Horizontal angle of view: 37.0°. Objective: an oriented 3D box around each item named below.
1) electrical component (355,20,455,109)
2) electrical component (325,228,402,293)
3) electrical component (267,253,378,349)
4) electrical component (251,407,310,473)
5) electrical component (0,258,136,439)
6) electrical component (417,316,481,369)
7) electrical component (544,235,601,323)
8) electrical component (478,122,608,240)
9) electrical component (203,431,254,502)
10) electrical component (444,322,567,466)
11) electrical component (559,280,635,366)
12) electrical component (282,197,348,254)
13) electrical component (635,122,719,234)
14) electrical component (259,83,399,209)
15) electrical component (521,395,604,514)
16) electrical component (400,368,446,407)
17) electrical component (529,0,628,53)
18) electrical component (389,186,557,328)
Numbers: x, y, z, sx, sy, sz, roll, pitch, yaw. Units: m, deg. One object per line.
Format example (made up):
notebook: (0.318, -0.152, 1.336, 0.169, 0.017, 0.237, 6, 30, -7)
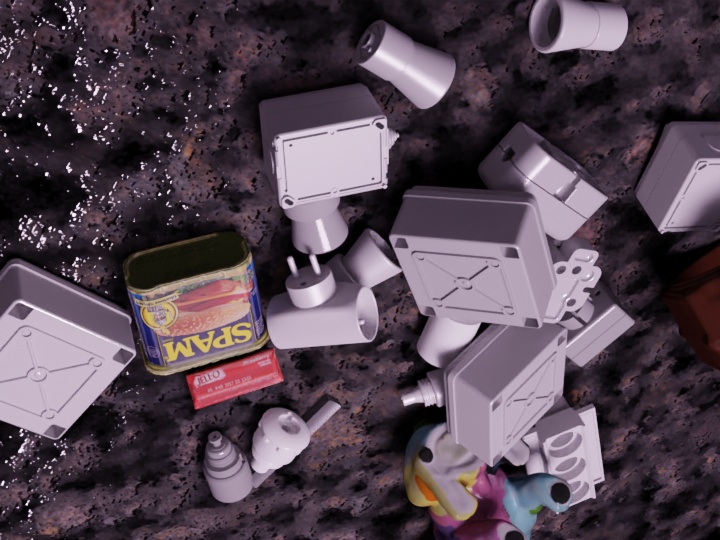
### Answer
electrical component: (0.030, -0.148, 0.764, 0.065, 0.044, 0.044, 25, 115, -30)
electrical component: (0.000, 0.000, 0.869, 0.055, 0.045, 0.045, -40, 131, 13)
electrical component: (-0.034, 0.022, 0.831, 0.077, 0.043, 0.079, -6, 119, 23)
electrical component: (-0.077, 0.158, 0.969, 0.048, 0.048, 0.062, 13, 128, -30)
electrical component: (-0.245, 0.061, 0.813, 0.109, 0.056, 0.108, 31, 112, -37)
electrical component: (0.083, 0.042, 0.938, 0.043, 0.043, 0.081, 5, 125, -25)
electrical component: (0.166, -0.003, 0.925, 0.058, 0.057, 0.078, 8, 124, -27)
electrical component: (0.144, -0.067, 0.866, 0.095, 0.053, 0.059, 28, 113, -36)
electrical component: (-0.122, 0.174, 0.966, 0.040, 0.040, 0.078, -18, 131, -7)
electrical component: (0.131, 0.101, 0.962, 0.109, 0.056, 0.108, -40, 146, -25)
electrical component: (0.197, 0.038, 0.977, 0.066, 0.047, 0.077, -42, 130, 14)
electrical component: (-0.036, -0.046, 0.817, 0.045, 0.045, 0.055, -19, 132, -6)
electrical component: (0.279, -0.076, 0.913, 0.062, 0.061, 0.096, -3, 136, -20)
electrical component: (-0.021, -0.093, 0.774, 0.096, 0.061, 0.061, -12, 131, -13)
electrical component: (0.199, 0.180, 1.083, 0.079, 0.063, 0.121, -22, 132, -4)
electrical component: (0.068, 0.111, 0.994, 0.061, 0.035, 0.035, -18, 132, -4)
electrical component: (0.163, -0.180, 0.791, 0.065, 0.044, 0.044, -2, 128, -26)
electrical component: (0.091, -0.010, 0.852, 0.109, 0.056, 0.108, 6, 144, 26)
